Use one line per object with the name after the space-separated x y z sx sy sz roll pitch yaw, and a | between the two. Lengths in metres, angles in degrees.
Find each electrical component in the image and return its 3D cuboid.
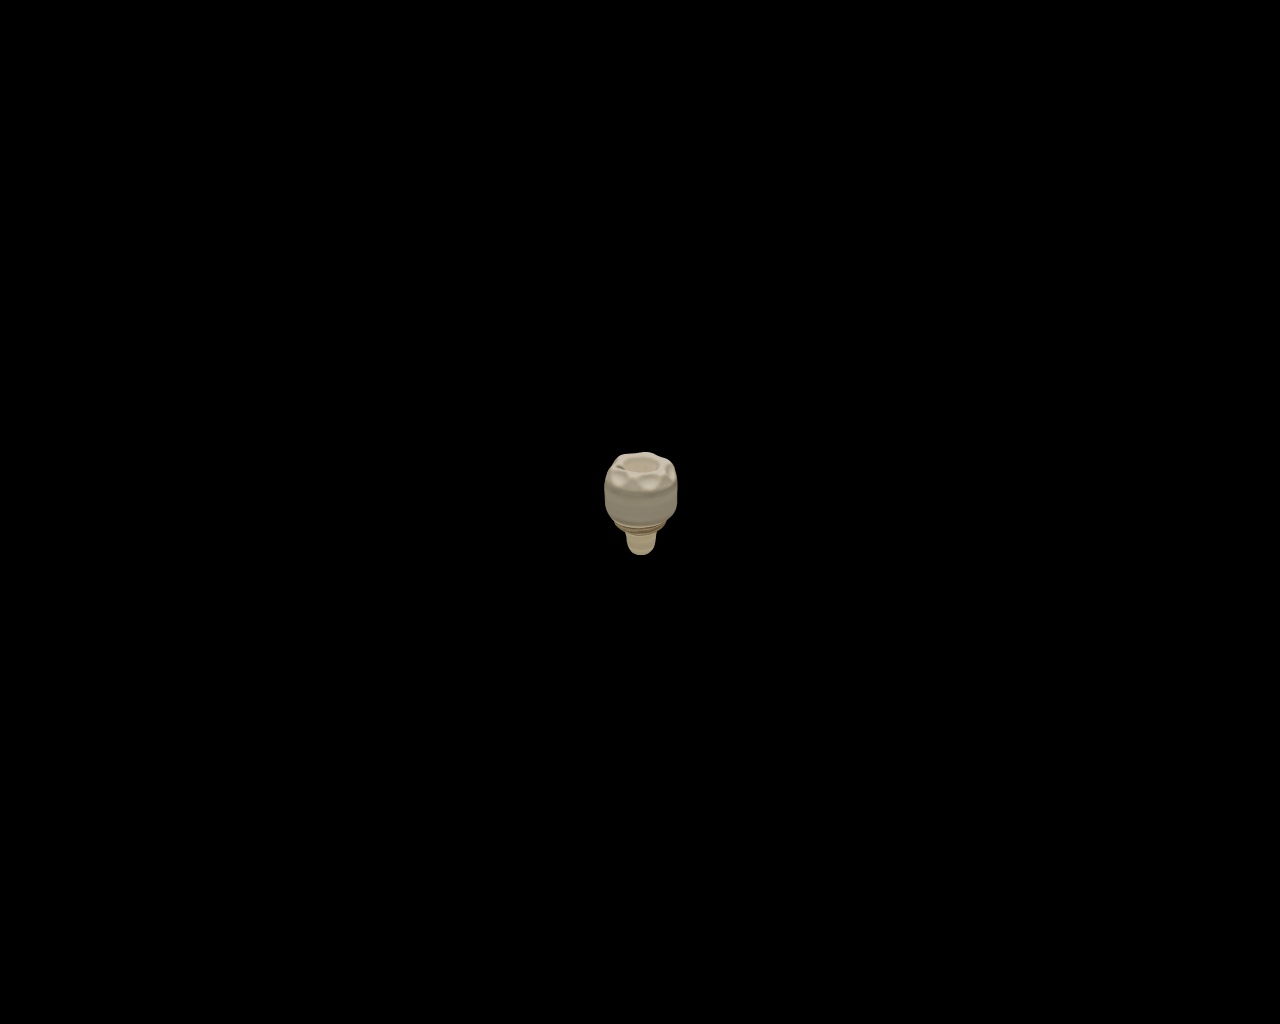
0.001 -0.003 0.650 0.043 0.062 0.043 0 28 0 | electrical component
